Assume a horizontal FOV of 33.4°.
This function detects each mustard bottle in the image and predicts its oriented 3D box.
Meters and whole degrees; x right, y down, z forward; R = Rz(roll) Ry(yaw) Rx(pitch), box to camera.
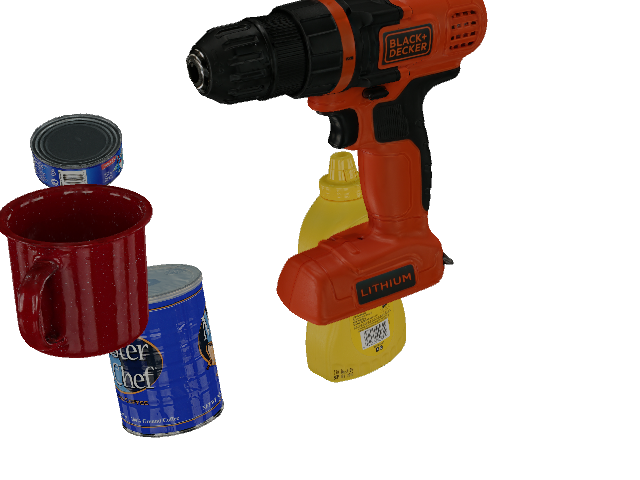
[{"bbox_3d":[0.025,0.018,0.902,0.096,0.192,0.058,-22,29,-34],"label":"mustard bottle"}]

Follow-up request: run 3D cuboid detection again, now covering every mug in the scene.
[{"bbox_3d":[-0.151,0.024,0.652,0.093,0.081,0.117,5,26,9],"label":"mug"}]

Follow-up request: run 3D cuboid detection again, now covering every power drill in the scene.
[{"bbox_3d":[0.013,-0.048,0.607,0.184,0.188,0.057,-17,34,-28],"label":"power drill"}]

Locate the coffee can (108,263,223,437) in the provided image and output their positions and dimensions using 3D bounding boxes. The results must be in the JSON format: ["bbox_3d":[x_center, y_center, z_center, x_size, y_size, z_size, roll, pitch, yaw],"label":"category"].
[{"bbox_3d":[-0.155,0.105,1.036,0.103,0.140,0.103,-7,16,2],"label":"coffee can"}]

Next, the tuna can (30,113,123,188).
[{"bbox_3d":[-0.231,-0.083,1.018,0.086,0.034,0.086,2,41,-2],"label":"tuna can"}]
